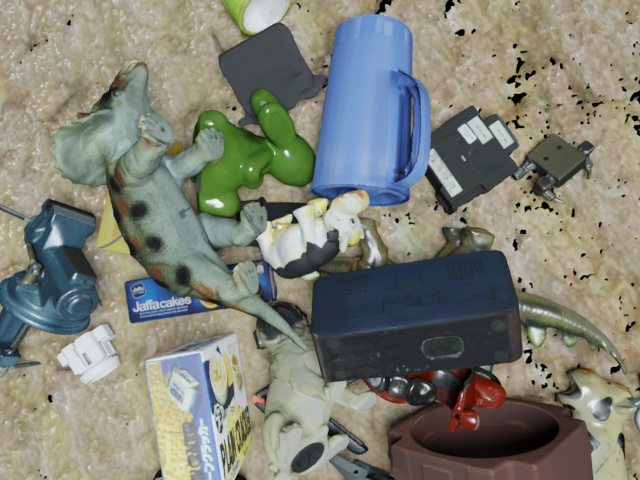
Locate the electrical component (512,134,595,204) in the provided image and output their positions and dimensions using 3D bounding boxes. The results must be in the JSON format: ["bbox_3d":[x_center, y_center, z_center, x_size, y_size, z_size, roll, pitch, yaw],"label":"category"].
[{"bbox_3d":[0.334,-0.101,0.756,0.102,0.045,0.078,-45,57,-4],"label":"electrical component"}]

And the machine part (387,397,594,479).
[{"bbox_3d":[0.199,0.261,0.641,0.201,0.201,0.087,-7,93,47],"label":"machine part"}]

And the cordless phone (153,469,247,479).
[{"bbox_3d":[-0.152,0.398,0.731,0.147,0.089,0.184,-16,104,1],"label":"cordless phone"}]

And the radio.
[{"bbox_3d":[0.105,0.085,0.610,0.230,0.131,0.073,-10,116,10],"label":"radio"}]

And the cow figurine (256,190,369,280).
[{"bbox_3d":[-0.002,-0.002,0.682,0.167,0.068,0.098,-19,93,37],"label":"cow figurine"}]

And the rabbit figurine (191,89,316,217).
[{"bbox_3d":[-0.086,-0.123,0.739,0.170,0.121,0.159,-2,121,-22],"label":"rabbit figurine"}]

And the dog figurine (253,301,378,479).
[{"bbox_3d":[-0.046,0.189,0.703,0.172,0.121,0.191,-46,45,-8],"label":"dog figurine"}]

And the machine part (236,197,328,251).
[{"bbox_3d":[-0.054,-0.028,0.770,0.139,0.039,0.084,-6,78,4],"label":"machine part"}]

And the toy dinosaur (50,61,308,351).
[{"bbox_3d":[-0.177,-0.019,0.640,0.192,0.131,0.404,-18,100,36],"label":"toy dinosaur"}]

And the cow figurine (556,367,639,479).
[{"bbox_3d":[0.365,0.267,0.708,0.127,0.085,0.195,-10,83,8],"label":"cow figurine"}]

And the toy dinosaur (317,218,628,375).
[{"bbox_3d":[0.170,0.078,0.724,0.472,0.105,0.198,7,94,12],"label":"toy dinosaur"}]

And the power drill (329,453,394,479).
[{"bbox_3d":[0.010,0.377,0.675,0.232,0.086,0.207,32,68,-33],"label":"power drill"}]

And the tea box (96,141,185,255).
[{"bbox_3d":[-0.245,-0.062,0.750,0.068,0.098,0.169,11,88,3],"label":"tea box"}]

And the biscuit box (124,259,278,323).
[{"bbox_3d":[-0.165,0.071,0.755,0.203,0.059,0.062,-9,86,2],"label":"biscuit box"}]

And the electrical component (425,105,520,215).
[{"bbox_3d":[0.208,-0.116,0.754,0.134,0.058,0.115,-32,87,0],"label":"electrical component"}]

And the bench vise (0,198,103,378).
[{"bbox_3d":[-0.386,0.071,0.723,0.224,0.128,0.240,38,99,29],"label":"bench vise"}]

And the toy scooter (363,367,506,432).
[{"bbox_3d":[0.127,0.169,0.622,0.184,0.135,0.075,14,101,8],"label":"toy scooter"}]

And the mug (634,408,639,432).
[{"bbox_3d":[0.470,0.222,0.713,0.110,0.080,0.107,-27,73,7],"label":"mug"}]

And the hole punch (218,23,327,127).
[{"bbox_3d":[-0.077,-0.239,0.769,0.142,0.092,0.115,-29,119,-1],"label":"hole punch"}]
